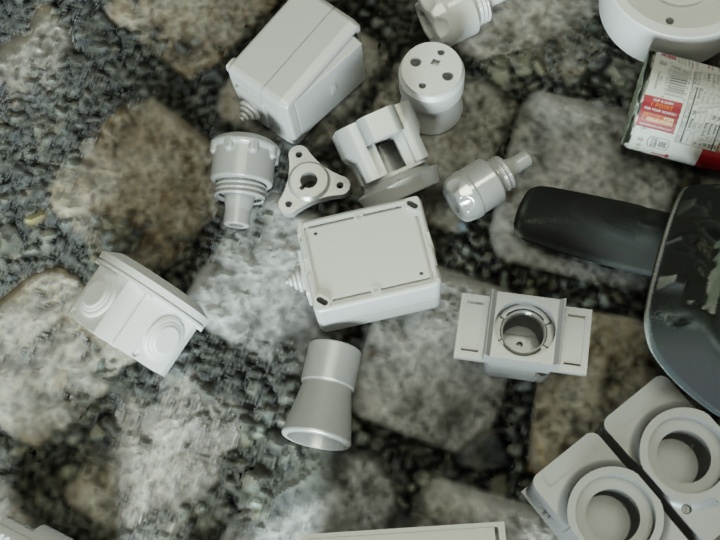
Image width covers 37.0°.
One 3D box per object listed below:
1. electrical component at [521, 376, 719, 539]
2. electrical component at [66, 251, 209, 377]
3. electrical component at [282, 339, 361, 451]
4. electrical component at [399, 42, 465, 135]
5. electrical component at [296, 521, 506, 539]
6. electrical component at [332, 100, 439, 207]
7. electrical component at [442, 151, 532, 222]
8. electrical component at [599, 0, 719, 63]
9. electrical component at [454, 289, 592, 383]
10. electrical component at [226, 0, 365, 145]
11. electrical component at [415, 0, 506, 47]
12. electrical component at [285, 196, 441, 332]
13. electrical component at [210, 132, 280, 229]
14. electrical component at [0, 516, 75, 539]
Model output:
[{"bbox_3d":[0.197,0.167,0.626,0.105,0.060,0.186,-37,73,-9],"label":"electrical component"},{"bbox_3d":[-0.141,0.027,0.684,0.080,0.080,0.051,31,81,13],"label":"electrical component"},{"bbox_3d":[-0.021,0.077,0.680,0.044,0.044,0.065,9,67,6],"label":"electrical component"},{"bbox_3d":[0.049,-0.124,0.735,0.045,0.055,0.045,-1,71,3],"label":"electrical component"},{"bbox_3d":[0.026,0.192,0.626,0.121,0.063,0.078,-4,71,2],"label":"electrical component"},{"bbox_3d":[0.018,-0.074,0.714,0.058,0.078,0.057,-24,93,-5],"label":"electrical component"},{"bbox_3d":[0.088,-0.060,0.723,0.061,0.035,0.035,-32,73,-9],"label":"electrical component"},{"bbox_3d":[0.218,-0.192,0.745,0.108,0.060,0.108,-1,71,3],"label":"electrical component"},{"bbox_3d":[0.101,0.043,0.672,0.081,0.063,0.042,8,73,6],"label":"electrical component"},{"bbox_3d":[-0.044,-0.133,0.740,0.061,0.061,0.096,36,77,14],"label":"electrical component"},{"bbox_3d":[0.074,-0.187,0.761,0.062,0.043,0.043,-27,72,-6],"label":"electrical component"},{"bbox_3d":[0.000,0.000,0.694,0.096,0.061,0.061,-13,71,-1],"label":"electrical component"},{"bbox_3d":[-0.080,-0.060,0.728,0.048,0.048,0.062,4,79,5],"label":"electrical component"},{"bbox_3d":[-0.194,0.179,0.654,0.081,0.043,0.043,24,74,11],"label":"electrical component"}]
